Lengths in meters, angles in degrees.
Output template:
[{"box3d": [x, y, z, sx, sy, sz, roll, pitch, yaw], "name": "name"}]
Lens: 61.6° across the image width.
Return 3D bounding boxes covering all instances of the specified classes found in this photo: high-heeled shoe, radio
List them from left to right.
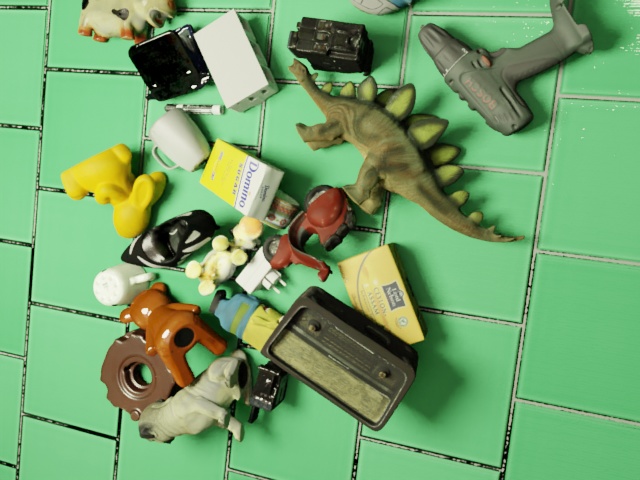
[{"box3d": [-0.294, 0.006, 0.987, 0.249, 0.145, 0.086, -20, 86, 14], "name": "high-heeled shoe"}, {"box3d": [0.037, 0.184, 0.863, 0.230, 0.073, 0.131, 33, 108, 4], "name": "radio"}]

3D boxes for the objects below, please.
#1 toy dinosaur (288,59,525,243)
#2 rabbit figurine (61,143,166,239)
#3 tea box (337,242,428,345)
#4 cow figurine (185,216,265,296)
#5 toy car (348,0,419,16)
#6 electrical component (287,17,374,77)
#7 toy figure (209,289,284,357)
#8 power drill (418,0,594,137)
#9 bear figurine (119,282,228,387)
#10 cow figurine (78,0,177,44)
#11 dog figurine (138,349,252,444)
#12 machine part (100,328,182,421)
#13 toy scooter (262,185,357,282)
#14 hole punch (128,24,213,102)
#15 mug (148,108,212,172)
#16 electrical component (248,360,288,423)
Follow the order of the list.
[{"box3d": [0.121, -0.137, 0.884, 0.198, 0.105, 0.471, -42, 86, 10], "name": "toy dinosaur"}, {"box3d": [-0.379, -0.091, 1.041, 0.162, 0.122, 0.173, -21, 101, 7], "name": "rabbit figurine"}, {"box3d": [0.108, 0.099, 0.915, 0.098, 0.068, 0.169, -23, 85, 17], "name": "tea box"}, {"box3d": [-0.163, 0.025, 0.985, 0.167, 0.098, 0.068, -44, 88, -2], "name": "cow figurine"}, {"box3d": [0.094, -0.427, 0.885, 0.162, 0.109, 0.103, 38, 125, 0], "name": "toy car"}, {"box3d": [0.017, -0.321, 0.897, 0.134, 0.115, 0.058, 12, 92, 15], "name": "electrical component"}, {"box3d": [-0.116, 0.154, 0.978, 0.180, 0.082, 0.089, 23, 112, 9], "name": "toy figure"}, {"box3d": [0.294, -0.296, 0.837, 0.207, 0.086, 0.232, -33, 85, 11], "name": "power drill"}, {"box3d": [-0.284, 0.166, 1.005, 0.196, 0.120, 0.131, 14, 141, 51], "name": "bear figurine"}, {"box3d": [-0.361, -0.440, 1.021, 0.195, 0.085, 0.127, 8, 101, 17], "name": "cow figurine"}, {"box3d": [-0.232, 0.285, 0.990, 0.191, 0.172, 0.121, -3, 132, 16], "name": "dog figurine"}, {"box3d": [-0.350, 0.265, 1.063, 0.180, 0.056, 0.179, 1, 92, 17], "name": "machine part"}, {"box3d": [-0.002, -0.003, 0.909, 0.184, 0.075, 0.135, -46, 53, -3], "name": "toy scooter"}, {"box3d": [-0.276, -0.332, 1.006, 0.142, 0.092, 0.115, -15, 122, 14], "name": "hole punch"}, {"box3d": [-0.263, -0.173, 1.006, 0.107, 0.081, 0.109, 47, 110, 1], "name": "mug"}, {"box3d": [-0.095, 0.281, 0.979, 0.048, 0.075, 0.119, 15, 92, 15], "name": "electrical component"}]
